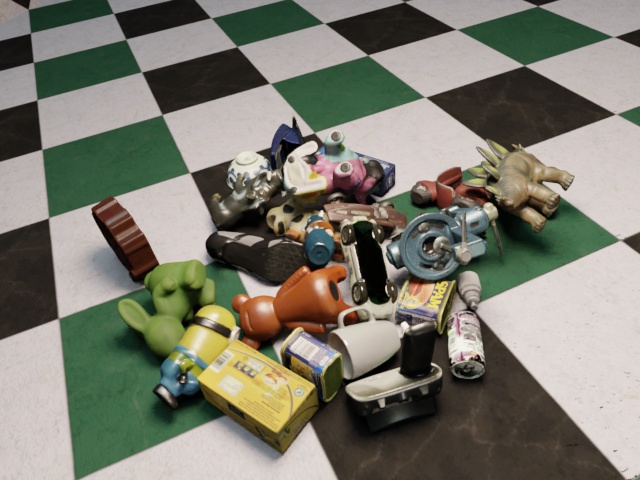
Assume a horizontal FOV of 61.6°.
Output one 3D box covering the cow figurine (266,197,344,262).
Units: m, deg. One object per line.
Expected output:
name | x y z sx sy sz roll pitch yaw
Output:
cow figurine | -0.023 -0.034 1.129 0.195 0.085 0.127 10 49 20

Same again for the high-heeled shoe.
high-heeled shoe | -0.113 0.026 1.109 0.249 0.086 0.145 8 10 -8

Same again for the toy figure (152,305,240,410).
toy figure | -0.206 0.190 0.897 0.082 0.089 0.180 5 45 46

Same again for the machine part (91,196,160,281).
machine part | -0.395 0.000 1.084 0.056 0.179 0.180 -34 48 -23

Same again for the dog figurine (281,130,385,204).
dog figurine | 0.036 -0.127 1.138 0.192 0.219 0.108 -24 70 13

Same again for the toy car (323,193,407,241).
toy car | 0.098 -0.048 1.087 0.202 0.053 0.089 8 49 -35

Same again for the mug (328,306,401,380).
mug | 0.074 0.162 0.891 0.107 0.109 0.081 -15 -1 -26

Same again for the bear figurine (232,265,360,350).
bear figurine | -0.048 0.125 0.956 0.196 0.132 0.120 -25 74 23

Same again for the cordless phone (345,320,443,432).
cordless phone | 0.110 0.192 0.788 0.147 0.184 0.089 -14 47 -8

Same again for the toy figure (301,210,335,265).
toy figure | -0.004 -0.003 0.999 0.064 0.057 0.154 -16 23 5

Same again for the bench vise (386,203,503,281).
bench vise | 0.234 0.002 0.939 0.224 0.128 0.241 -12 9 -4

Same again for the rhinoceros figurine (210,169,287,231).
rhinoceros figurine | -0.157 -0.093 1.172 0.190 0.073 0.112 -32 29 8

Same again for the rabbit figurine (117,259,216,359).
rabbit figurine | -0.278 0.129 0.966 0.159 0.121 0.170 3 57 1

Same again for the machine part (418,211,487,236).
machine part | 0.268 -0.034 1.102 0.139 0.084 0.039 6 67 26

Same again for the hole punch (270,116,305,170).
hole punch | -0.078 -0.211 1.303 0.092 0.142 0.116 -14 54 -2

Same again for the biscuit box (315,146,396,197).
biscuit box | 0.081 -0.168 1.278 0.203 0.059 0.063 23 50 29

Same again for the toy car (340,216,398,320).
toy car | 0.086 0.047 0.970 0.073 0.056 0.202 0 62 -18

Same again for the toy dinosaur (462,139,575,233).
toy dinosaur | 0.413 -0.133 1.114 0.199 0.105 0.471 34 29 17

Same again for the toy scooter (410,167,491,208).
toy scooter | 0.302 -0.107 1.173 0.184 0.075 0.135 25 49 37

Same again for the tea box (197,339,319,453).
tea box | -0.097 0.241 0.848 0.170 0.068 0.098 25 51 30
